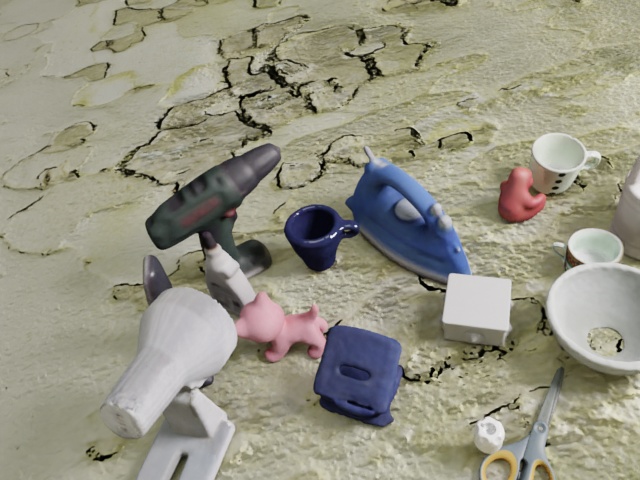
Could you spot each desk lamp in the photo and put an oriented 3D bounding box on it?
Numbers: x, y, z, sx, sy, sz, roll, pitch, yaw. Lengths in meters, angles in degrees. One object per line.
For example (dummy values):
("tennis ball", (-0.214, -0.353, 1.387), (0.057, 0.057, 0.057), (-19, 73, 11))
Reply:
("desk lamp", (-0.176, 0.194, 0.702), (0.117, 0.214, 0.203), (6, 50, 17))

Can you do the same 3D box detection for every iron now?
("iron", (0.147, -0.043, 0.900), (0.119, 0.142, 0.257), (-33, 50, -18))

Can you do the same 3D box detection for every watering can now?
("watering can", (0.485, -0.074, 0.822), (0.101, 0.194, 0.172), (-11, 47, 2))

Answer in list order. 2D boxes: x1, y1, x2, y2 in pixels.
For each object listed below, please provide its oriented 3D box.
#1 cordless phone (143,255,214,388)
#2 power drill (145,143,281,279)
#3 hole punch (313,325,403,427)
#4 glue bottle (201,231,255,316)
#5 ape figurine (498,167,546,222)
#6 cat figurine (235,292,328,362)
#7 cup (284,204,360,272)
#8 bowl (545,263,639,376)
("cordless phone", (-0.216, 0.122, 0.796), (0.094, 0.185, 0.147), (-16, 47, -3))
("power drill", (-0.146, -0.029, 0.902), (0.230, 0.209, 0.075), (-28, 49, -14))
("hole punch", (0.052, 0.178, 0.753), (0.108, 0.091, 0.101), (11, 51, 21))
("glue bottle", (-0.144, 0.049, 0.855), (0.078, 0.173, 0.037), (19, 54, 26))
("ape figurine", (0.324, -0.079, 0.931), (0.076, 0.092, 0.077), (-28, 49, -14))
("cat figurine", (-0.058, 0.117, 0.813), (0.127, 0.118, 0.067), (-9, 47, 4))
("cup", (0.008, 0.003, 0.919), (0.117, 0.095, 0.091), (-3, 48, 9))
("bowl", (0.381, 0.114, 0.755), (0.167, 0.075, 0.167), (-6, 47, 7))
